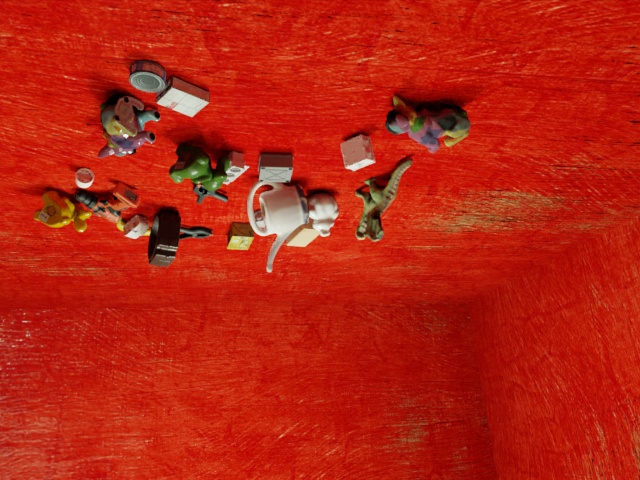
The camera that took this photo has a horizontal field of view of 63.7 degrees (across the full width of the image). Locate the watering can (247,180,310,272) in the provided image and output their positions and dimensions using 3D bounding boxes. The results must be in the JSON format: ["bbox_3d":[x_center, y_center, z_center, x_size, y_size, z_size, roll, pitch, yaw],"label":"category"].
[{"bbox_3d":[-0.141,-0.068,1.878,0.225,0.343,0.105,-16,-162,-15],"label":"watering can"}]

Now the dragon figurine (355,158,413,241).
[{"bbox_3d":[0.223,-0.112,1.865,0.122,0.247,0.404,9,158,-18],"label":"dragon figurine"}]

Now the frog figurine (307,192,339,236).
[{"bbox_3d":[0.006,-0.099,1.965,0.137,0.162,0.121,11,153,-33],"label":"frog figurine"}]
